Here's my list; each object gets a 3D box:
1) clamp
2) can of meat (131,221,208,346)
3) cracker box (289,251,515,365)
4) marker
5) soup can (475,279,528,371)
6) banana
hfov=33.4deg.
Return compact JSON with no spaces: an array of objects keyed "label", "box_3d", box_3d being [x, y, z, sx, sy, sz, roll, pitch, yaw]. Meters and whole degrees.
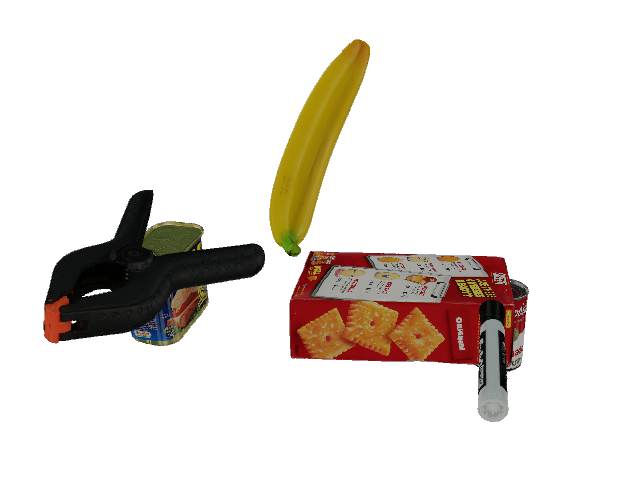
[{"label":"clamp","box_3d":[-0.136,0.015,0.753,0.120,0.039,0.171,27,34,33]},{"label":"can of meat","box_3d":[-0.149,0.041,1.030,0.057,0.084,0.102,5,27,18]},{"label":"cracker box","box_3d":[0.084,0.067,1.086,0.214,0.072,0.164,2,16,6]},{"label":"marker","box_3d":[0.115,0.076,0.713,0.020,0.020,0.121,0,29,9]},{"label":"soup can","box_3d":[0.225,0.106,1.350,0.068,0.102,0.068,1,21,0]},{"label":"banana","box_3d":[-0.004,-0.071,0.876,0.037,0.197,0.070,27,-20,-30]}]
